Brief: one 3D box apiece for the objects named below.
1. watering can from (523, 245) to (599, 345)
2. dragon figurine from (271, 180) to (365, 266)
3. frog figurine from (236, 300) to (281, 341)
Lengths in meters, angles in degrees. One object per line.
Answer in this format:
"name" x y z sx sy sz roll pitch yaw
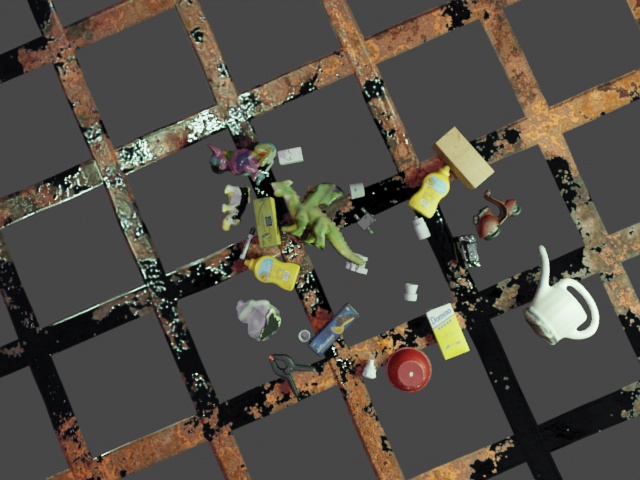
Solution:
"watering can" 0.790 0.207 1.759 0.224 0.104 0.348 -39 88 1
"dragon figurine" 0.005 -0.091 1.806 0.411 0.121 0.245 23 81 3
"frog figurine" -0.222 0.275 1.809 0.160 0.123 0.136 16 99 38
